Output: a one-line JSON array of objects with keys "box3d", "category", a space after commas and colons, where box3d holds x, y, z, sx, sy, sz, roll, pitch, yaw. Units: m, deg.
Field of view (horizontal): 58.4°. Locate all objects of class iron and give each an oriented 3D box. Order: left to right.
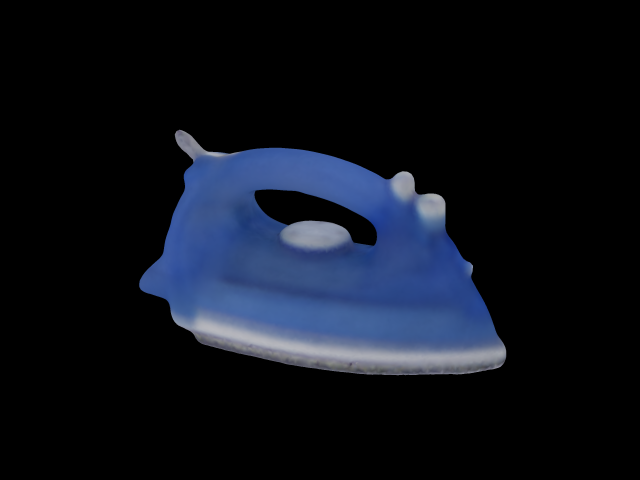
[{"box3d": [0.004, 0.001, 0.400, 0.257, 0.141, 0.119, 8, 24, 18], "category": "iron"}]
